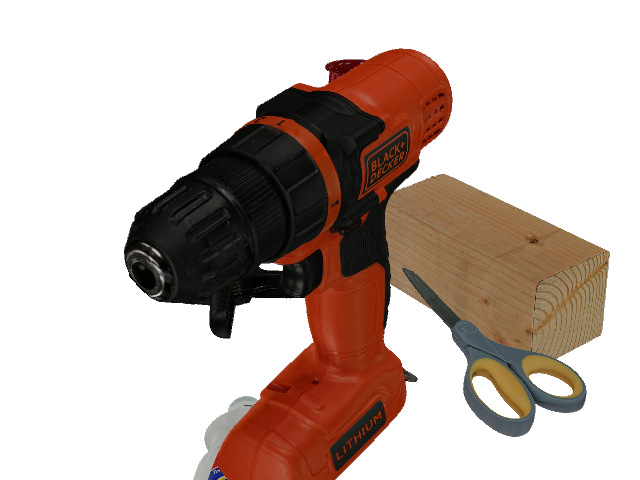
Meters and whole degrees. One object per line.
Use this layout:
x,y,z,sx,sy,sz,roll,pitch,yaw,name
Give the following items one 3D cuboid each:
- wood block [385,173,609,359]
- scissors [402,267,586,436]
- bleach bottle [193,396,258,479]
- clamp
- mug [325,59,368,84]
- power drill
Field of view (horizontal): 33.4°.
0.150,0.022,0.975,0.090,0.090,0.206,-21,33,-30,wood block
0.130,0.075,0.800,0.096,0.016,0.202,-1,32,-10,scissors
-0.063,0.204,0.811,0.102,0.068,0.251,-4,28,-3,bleach bottle
-0.089,0.048,1.047,0.210,0.036,0.164,10,20,44,clamp
0.056,-0.172,1.302,0.093,0.081,0.117,17,26,29,mug
-0.008,0.027,0.462,0.057,0.188,0.184,26,41,28,power drill
